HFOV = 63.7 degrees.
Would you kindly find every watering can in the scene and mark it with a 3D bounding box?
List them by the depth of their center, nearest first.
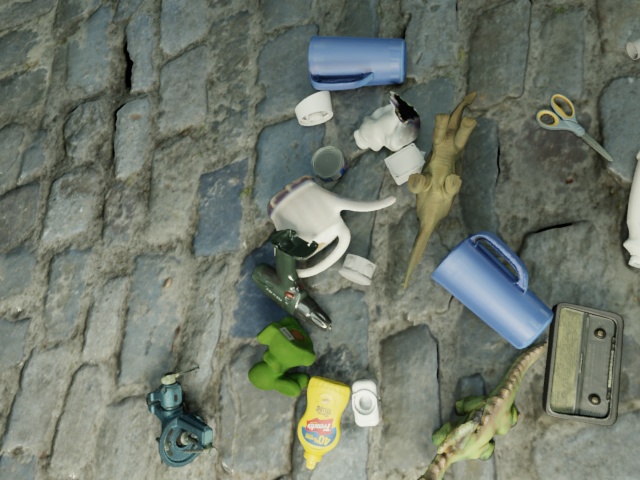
[{"bbox_3d":[0.004,-0.062,1.232,0.343,0.104,0.227,-40,72,22],"label":"watering can"}]

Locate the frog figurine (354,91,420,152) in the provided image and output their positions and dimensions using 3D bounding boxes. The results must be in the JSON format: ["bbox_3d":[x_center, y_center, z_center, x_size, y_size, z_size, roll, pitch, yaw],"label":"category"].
[{"bbox_3d":[0.166,-0.269,1.273,0.156,0.123,0.140,-46,57,39],"label":"frog figurine"}]

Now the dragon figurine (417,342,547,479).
[{"bbox_3d":[0.314,0.351,1.002,0.123,0.240,0.410,36,90,23],"label":"dragon figurine"}]
